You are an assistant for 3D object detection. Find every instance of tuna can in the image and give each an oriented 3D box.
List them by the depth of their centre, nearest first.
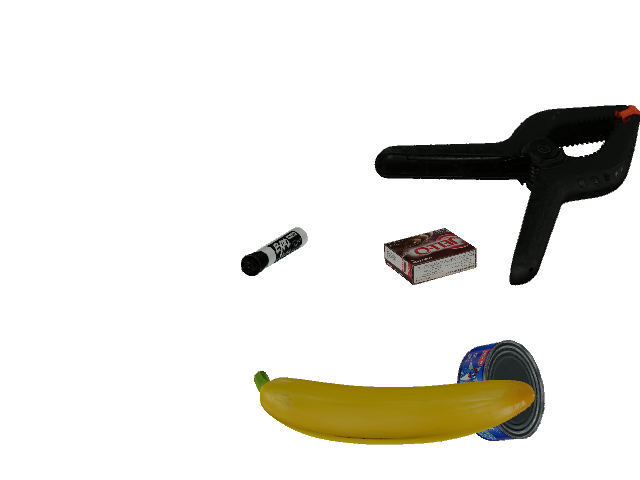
[{"bbox_3d":[0.157,0.132,0.933,0.085,0.086,0.034,0,-12,-45],"label":"tuna can"}]

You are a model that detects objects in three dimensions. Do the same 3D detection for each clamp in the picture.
[{"bbox_3d":[0.169,-0.048,0.803,0.209,0.036,0.165,-20,46,-20],"label":"clamp"}]

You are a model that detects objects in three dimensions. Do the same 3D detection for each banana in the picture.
[{"bbox_3d":[0.041,0.108,0.712,0.198,0.037,0.069,3,30,14],"label":"banana"}]

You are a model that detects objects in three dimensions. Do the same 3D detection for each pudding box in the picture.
[{"bbox_3d":[0.165,0.023,1.604,0.113,0.039,0.090,-16,26,-20],"label":"pudding box"}]

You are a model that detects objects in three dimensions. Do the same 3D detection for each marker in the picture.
[{"bbox_3d":[-0.041,0.009,0.946,0.020,0.020,0.121,0,12,20],"label":"marker"}]
